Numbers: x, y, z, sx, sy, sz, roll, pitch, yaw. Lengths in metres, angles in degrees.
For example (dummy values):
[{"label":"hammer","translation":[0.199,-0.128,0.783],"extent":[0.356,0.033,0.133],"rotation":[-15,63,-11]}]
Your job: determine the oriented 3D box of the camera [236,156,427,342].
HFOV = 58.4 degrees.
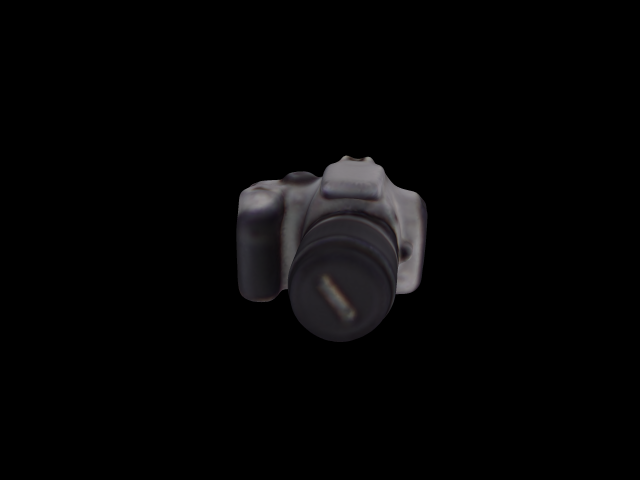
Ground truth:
[{"label":"camera","translation":[0.004,0.001,0.400],"extent":[0.143,0.101,0.137],"rotation":[3,22,7]}]
